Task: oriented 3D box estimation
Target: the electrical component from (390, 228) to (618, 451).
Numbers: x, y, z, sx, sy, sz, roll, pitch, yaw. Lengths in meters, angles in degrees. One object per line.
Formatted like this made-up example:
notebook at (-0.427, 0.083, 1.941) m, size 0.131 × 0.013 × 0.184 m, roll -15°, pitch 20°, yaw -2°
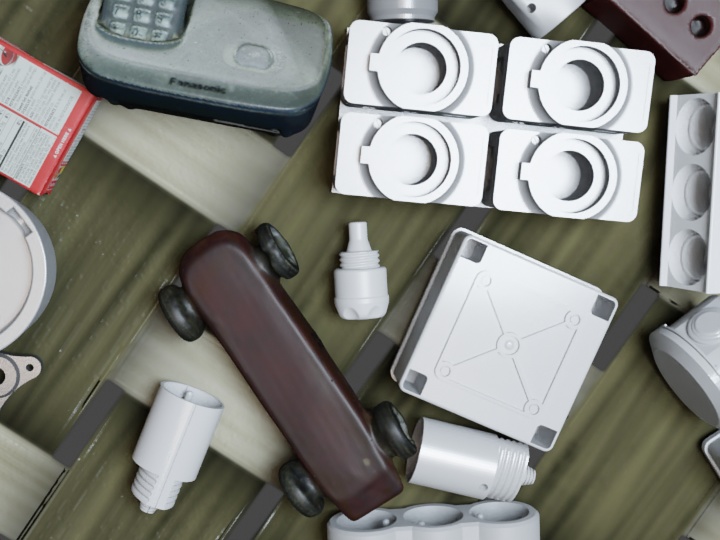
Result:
electrical component at (0.090, 0.043, 0.686) m, size 0.109 × 0.056 × 0.108 m, roll 24°, pitch 94°, yaw -6°

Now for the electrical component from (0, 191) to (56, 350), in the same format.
electrical component at (-0.239, -0.001, 0.658) m, size 0.108 × 0.060 × 0.108 m, roll 0°, pitch 92°, yaw -3°

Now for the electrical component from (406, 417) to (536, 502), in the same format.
electrical component at (0.074, 0.126, 0.700) m, size 0.081 × 0.043 × 0.043 m, roll 14°, pitch 95°, yaw -5°

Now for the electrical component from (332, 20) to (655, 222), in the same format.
electrical component at (0.081, -0.091, 0.670) m, size 0.186 × 0.060 × 0.105 m, roll 5°, pitch 95°, yaw -4°

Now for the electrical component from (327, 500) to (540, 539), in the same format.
electrical component at (0.049, 0.195, 0.701) m, size 0.138 × 0.052 × 0.073 m, roll -3°, pitch 96°, yaw -3°

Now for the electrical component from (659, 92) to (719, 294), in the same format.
electrical component at (0.232, -0.049, 0.681) m, size 0.063 × 0.079 × 0.121 m, roll -1°, pitch 96°, yaw -25°

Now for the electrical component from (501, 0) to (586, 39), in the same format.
electrical component at (0.115, -0.198, 0.669) m, size 0.079 × 0.044 × 0.077 m, roll -41°, pitch 97°, yaw 1°

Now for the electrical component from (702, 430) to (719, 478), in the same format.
electrical component at (0.303, 0.134, 0.709) m, size 0.109 × 0.056 × 0.108 m, roll -33°, pitch 97°, yaw 0°

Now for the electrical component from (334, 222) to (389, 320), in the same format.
electrical component at (0.000, 0.000, 0.687) m, size 0.035 × 0.035 × 0.061 m, roll -3°, pitch 93°, yaw -3°

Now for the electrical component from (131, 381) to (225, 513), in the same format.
electrical component at (-0.122, 0.117, 0.687) m, size 0.043 × 0.043 × 0.081 m, roll 22°, pitch 94°, yaw -5°

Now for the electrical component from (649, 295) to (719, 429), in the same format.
electrical component at (0.228, 0.060, 0.686) m, size 0.051 × 0.080 × 0.080 m, roll -36°, pitch 97°, yaw -5°

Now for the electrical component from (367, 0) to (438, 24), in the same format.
electrical component at (0.026, -0.181, 0.665) m, size 0.045 × 0.045 × 0.055 m, roll -1°, pitch 97°, yaw -3°
